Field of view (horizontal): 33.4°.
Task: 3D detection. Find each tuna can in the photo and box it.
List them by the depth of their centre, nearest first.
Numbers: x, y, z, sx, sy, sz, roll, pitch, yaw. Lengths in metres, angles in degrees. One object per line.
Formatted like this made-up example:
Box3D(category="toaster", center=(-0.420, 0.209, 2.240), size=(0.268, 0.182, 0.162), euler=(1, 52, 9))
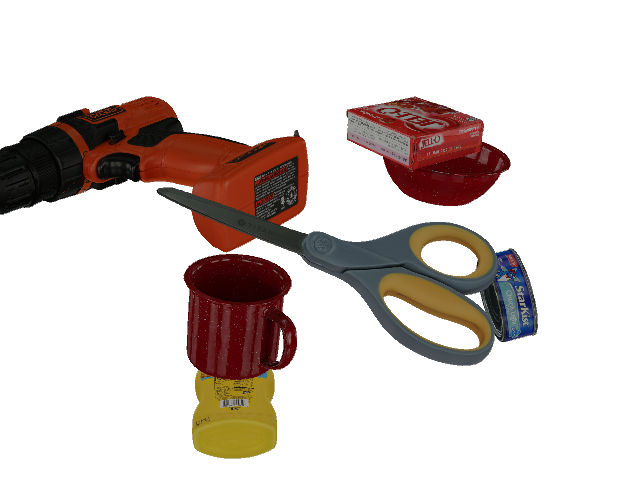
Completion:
Box3D(category="tuna can", center=(0.177, 0.053, 1.018), size=(0.033, 0.086, 0.086), euler=(-14, 1, -2))

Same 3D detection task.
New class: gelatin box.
Box3D(category="gelatin box", center=(0.075, -0.089, 0.863), size=(0.073, 0.030, 0.089), euler=(-15, 28, -31))

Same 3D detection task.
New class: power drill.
Box3D(category="power drill", center=(-0.117, -0.047, 0.724), size=(0.188, 0.057, 0.184), euler=(17, 31, 30))

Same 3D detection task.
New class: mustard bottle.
Box3D(category="mustard bottle", center=(-0.103, 0.181, 1.279), size=(0.096, 0.058, 0.191), euler=(-3, 28, -3))

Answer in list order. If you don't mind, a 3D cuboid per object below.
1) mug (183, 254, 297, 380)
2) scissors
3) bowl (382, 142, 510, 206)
Box3D(category="mug", center=(-0.066, 0.073, 0.930), size=(0.117, 0.081, 0.093), euler=(24, 31, 33))
Box3D(category="scissors", center=(0.016, -0.003, 0.603), size=(0.202, 0.096, 0.016), euler=(33, -36, 10))
Box3D(category="bowl", center=(0.143, -0.083, 1.284), size=(0.162, 0.055, 0.162), euler=(7, 23, -3))
